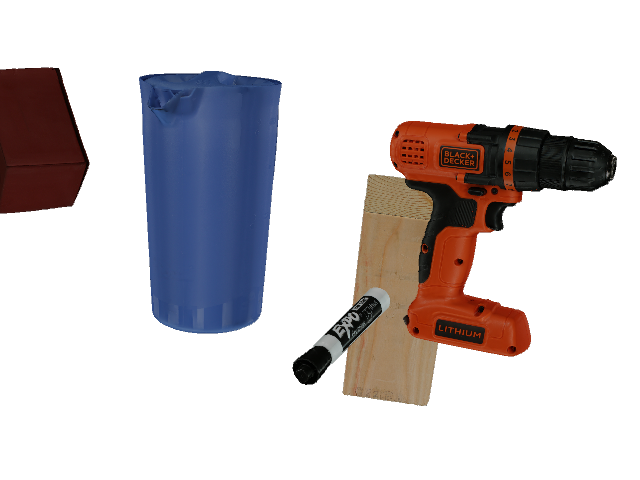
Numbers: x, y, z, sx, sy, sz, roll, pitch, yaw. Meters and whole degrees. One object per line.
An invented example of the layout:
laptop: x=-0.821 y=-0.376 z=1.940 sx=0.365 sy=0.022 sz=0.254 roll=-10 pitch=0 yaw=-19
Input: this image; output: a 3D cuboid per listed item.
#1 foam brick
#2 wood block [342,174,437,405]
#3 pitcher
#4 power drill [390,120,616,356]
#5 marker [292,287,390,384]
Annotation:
foam brick: x=-0.186 y=-0.064 z=0.679 sx=0.051 sy=0.078 sz=0.053 roll=-8 pitch=-28 yaw=-30
wood block: x=0.078 y=0.050 z=1.061 sx=0.090 sy=0.206 sz=0.090 roll=7 pitch=27 yaw=4
pitcher: x=-0.101 y=-0.042 z=1.034 sx=0.149 sy=0.243 sz=0.145 roll=-2 pitch=15 yaw=-16
power drill: x=0.144 y=-0.003 z=0.882 sx=0.185 sy=0.188 sz=0.057 roll=9 pitch=15 yaw=26
marker: x=0.015 y=0.062 z=0.706 sx=0.020 sy=0.020 sz=0.120 roll=0 pitch=21 yaw=28
